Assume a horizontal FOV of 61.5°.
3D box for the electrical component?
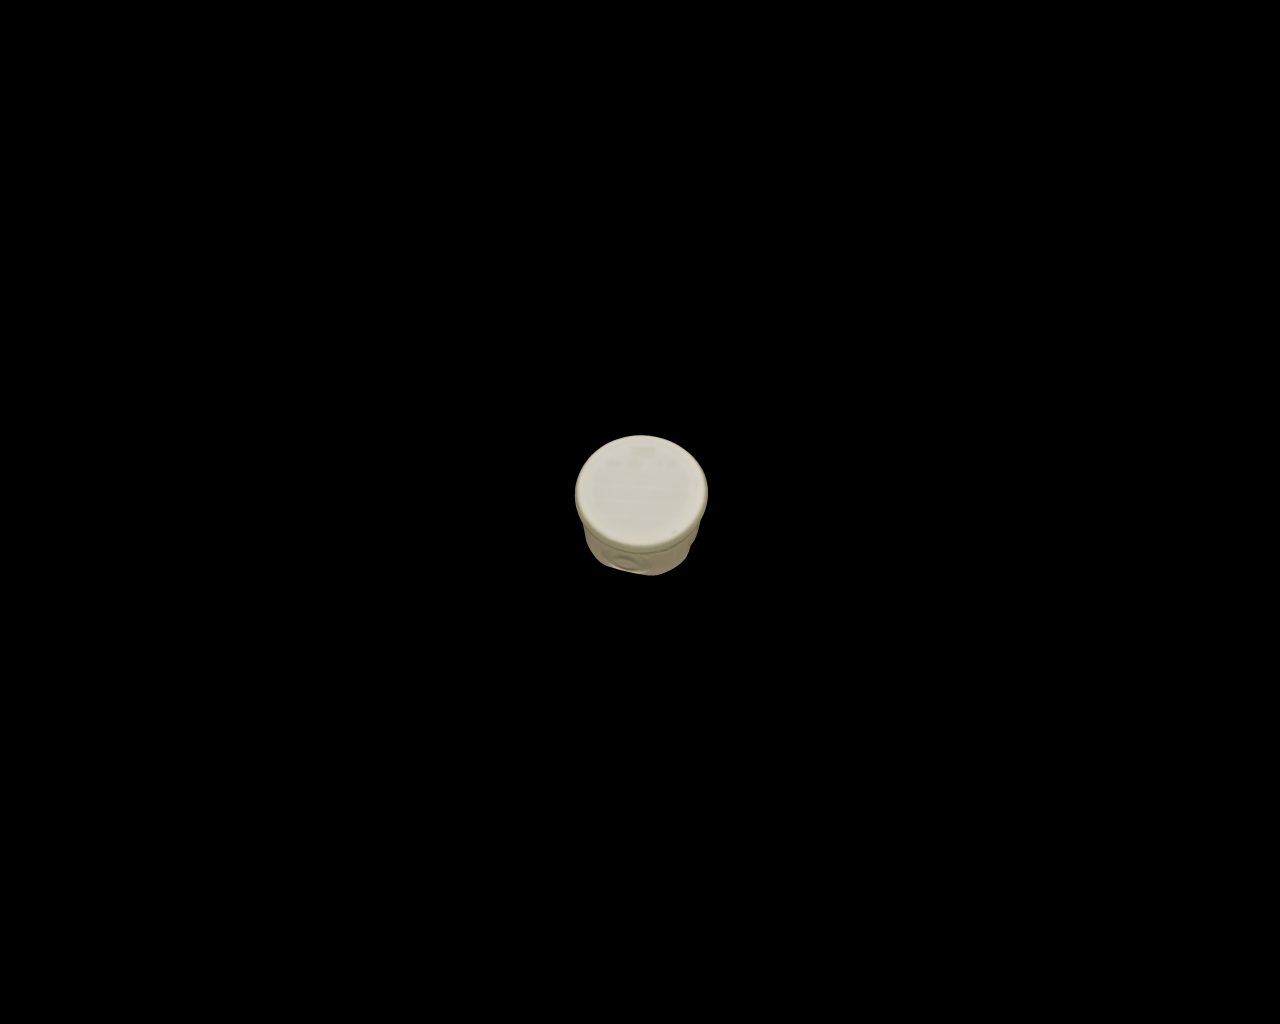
[{"bbox_3d":[0.001,-0.003,0.650,0.080,0.080,0.051,0,-28,0],"label":"electrical component"}]
